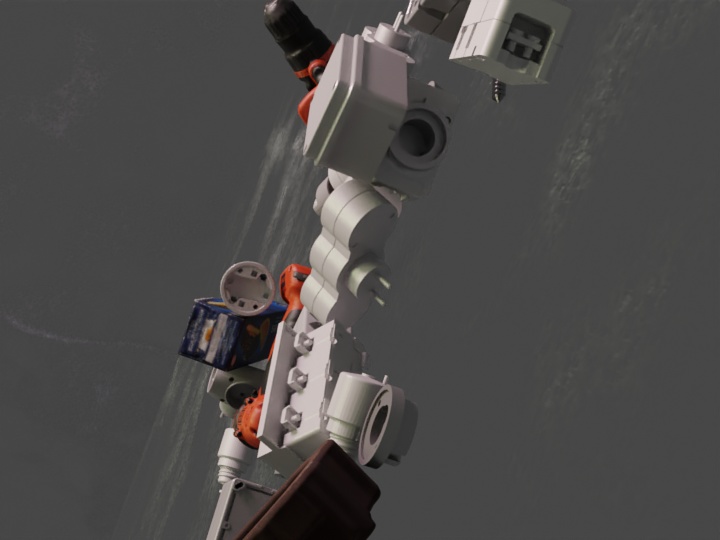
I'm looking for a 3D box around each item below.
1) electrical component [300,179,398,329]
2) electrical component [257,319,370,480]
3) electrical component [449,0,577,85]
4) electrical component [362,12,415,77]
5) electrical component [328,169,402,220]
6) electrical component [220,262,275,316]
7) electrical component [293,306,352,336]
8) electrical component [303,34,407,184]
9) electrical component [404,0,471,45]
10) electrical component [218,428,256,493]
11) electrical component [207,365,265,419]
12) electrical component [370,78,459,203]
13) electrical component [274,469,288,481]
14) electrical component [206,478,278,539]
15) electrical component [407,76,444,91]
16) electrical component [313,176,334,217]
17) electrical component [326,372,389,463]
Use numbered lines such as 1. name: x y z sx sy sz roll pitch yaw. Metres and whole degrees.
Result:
1. electrical component: 0.000 0.000 0.892 0.074 0.052 0.138 44 135 30
2. electrical component: -0.034 0.100 0.838 0.063 0.078 0.121 -29 32 27
3. electrical component: 0.100 -0.157 0.708 0.089 0.050 0.055 -135 66 -77
4. electrical component: 0.031 -0.244 1.168 0.138 0.052 0.073 -97 29 -66
5. electrical component: 0.008 -0.100 0.966 0.073 0.052 0.138 130 139 -55
6. electrical component: -0.114 0.017 1.107 0.047 0.055 0.055 -125 56 -85
7. electrical component: -0.043 0.088 0.959 0.083 0.047 0.075 -90 23 -60
8. electrical component: -0.004 -0.132 0.866 0.113 0.057 0.078 -87 21 -56
9. electrical component: 0.082 -0.229 0.889 0.095 0.059 0.053 145 144 -71
10. electrical component: -0.142 0.215 1.219 0.040 0.040 0.078 139 149 -67
11. electrical component: -0.136 0.143 1.219 0.044 0.077 0.079 -89 21 -57
12. electrical component: 0.042 -0.107 0.891 0.056 0.050 0.089 172 118 -77
13. electrical component: -0.050 0.148 0.909 0.044 0.044 0.065 140 143 -68
14. electrical component: -0.100 0.236 0.934 0.061 0.062 0.096 138 150 -66
15. electrical component: 0.041 -0.151 0.955 0.066 0.055 0.048 -92 25 -62
16. electrical component: -0.025 -0.081 1.174 0.081 0.043 0.043 148 141 -72
17. electrical component: -0.005 0.108 0.767 0.040 0.040 0.078 177 112 -78
